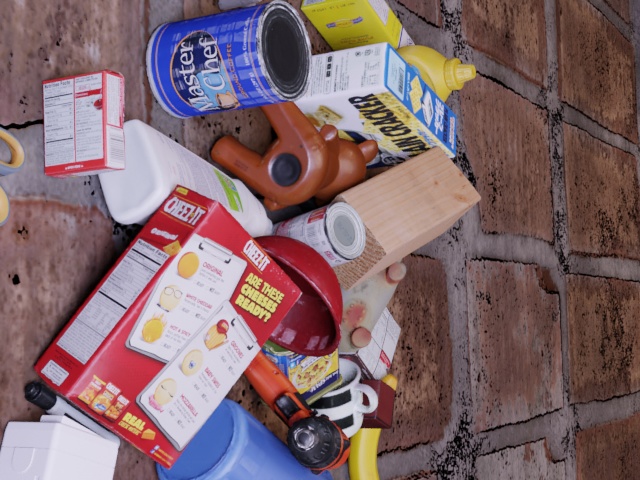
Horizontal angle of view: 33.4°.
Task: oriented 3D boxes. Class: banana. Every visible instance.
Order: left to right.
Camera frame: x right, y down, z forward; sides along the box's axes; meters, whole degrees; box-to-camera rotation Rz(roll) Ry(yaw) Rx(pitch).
[{"bbox_3d":[0.071,0.276,1.403,0.037,0.069,0.198,162,-75,-86],"label":"banana"}]

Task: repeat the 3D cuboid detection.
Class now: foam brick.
[{"bbox_3d":[0.050,0.210,1.363,0.053,0.078,0.051,41,51,-53],"label":"foam brick"}]

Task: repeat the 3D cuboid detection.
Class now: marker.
[{"bbox_3d":[-0.221,0.159,0.955,0.121,0.020,0.020,51,45,-45],"label":"marker"}]

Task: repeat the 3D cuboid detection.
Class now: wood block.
[{"bbox_3d":[0.090,-0.030,1.297,0.205,0.091,0.090,-28,76,-45],"label":"wood block"}]

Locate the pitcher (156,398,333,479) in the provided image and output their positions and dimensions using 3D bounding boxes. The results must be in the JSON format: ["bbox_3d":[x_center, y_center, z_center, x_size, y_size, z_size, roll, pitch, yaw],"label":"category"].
[{"bbox_3d":[-0.065,0.278,1.108,0.242,0.145,0.149,52,-1,-39],"label":"pitcher"}]

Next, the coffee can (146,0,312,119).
[{"bbox_3d":[-0.093,-0.184,1.101,0.102,0.141,0.103,12,76,-59],"label":"coffee can"}]

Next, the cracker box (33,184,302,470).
[{"bbox_3d":[-0.136,0.081,0.984,0.213,0.072,0.164,-54,138,-13],"label":"cracker box"}]

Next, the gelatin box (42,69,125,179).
[{"bbox_3d":[-0.211,-0.103,0.954,0.030,0.073,0.089,7,79,-61],"label":"gelatin box"}]

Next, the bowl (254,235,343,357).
[{"bbox_3d":[-0.033,0.048,1.127,0.055,0.162,0.162,-50,130,-32],"label":"bowl"}]

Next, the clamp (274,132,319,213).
[{"bbox_3d":[-0.006,-0.056,1.340,0.210,0.036,0.164,55,47,-38],"label":"clamp"}]

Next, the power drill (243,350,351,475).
[{"bbox_3d":[-0.046,0.157,1.088,0.188,0.057,0.184,49,-5,17],"label":"power drill"}]

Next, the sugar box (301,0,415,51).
[{"bbox_3d":[0.057,-0.278,1.423,0.176,0.093,0.048,46,49,-48],"label":"sugar box"}]

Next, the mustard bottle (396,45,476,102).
[{"bbox_3d":[0.114,-0.209,1.413,0.058,0.192,0.096,-60,135,-45],"label":"mustard bottle"}]

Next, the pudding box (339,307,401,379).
[{"bbox_3d":[0.065,0.137,1.439,0.090,0.039,0.113,56,39,-38],"label":"pudding box"}]

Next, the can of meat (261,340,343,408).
[{"bbox_3d":[-0.023,0.138,1.227,0.101,0.058,0.084,-27,126,-38],"label":"can of meat"}]

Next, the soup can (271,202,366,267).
[{"bbox_3d":[-0.008,0.001,1.196,0.068,0.102,0.068,20,62,-43],"label":"soup can"}]

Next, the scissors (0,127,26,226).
[{"bbox_3d":[-0.308,-0.056,0.836,0.201,0.016,0.096,-2,88,-60],"label":"scissors"}]

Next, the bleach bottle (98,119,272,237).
[{"bbox_3d":[-0.121,-0.037,1.094,0.250,0.068,0.102,28,36,-58],"label":"bleach bottle"}]
